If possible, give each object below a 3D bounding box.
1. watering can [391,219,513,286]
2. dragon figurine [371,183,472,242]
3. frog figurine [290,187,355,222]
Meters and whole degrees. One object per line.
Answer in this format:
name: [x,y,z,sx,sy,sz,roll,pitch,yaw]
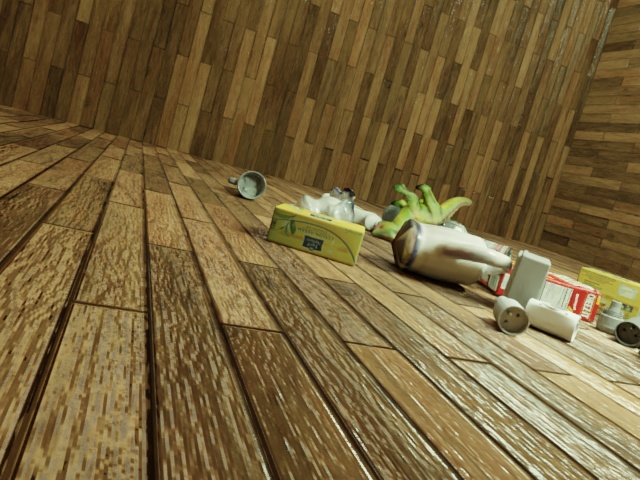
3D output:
watering can: [0.254,0.034,1.062,0.224,0.104,0.346,15,-5,0]
dragon figurine: [0.335,-0.047,1.540,0.411,0.119,0.248,0,53,-22]
frog figurine: [0.004,-0.066,1.315,0.161,0.120,0.139,-27,36,-21]
